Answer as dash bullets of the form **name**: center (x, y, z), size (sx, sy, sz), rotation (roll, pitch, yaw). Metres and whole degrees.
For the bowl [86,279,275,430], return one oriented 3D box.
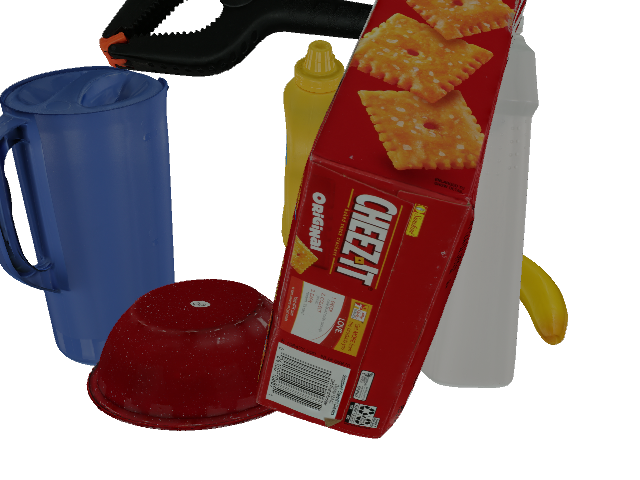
- **bowl**: center (-0.084, 0.069, 0.745), size (0.162, 0.055, 0.162), rotation (-2, 20, 1)

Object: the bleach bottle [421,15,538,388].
- **bleach bottle**: center (0.106, -0.033, 0.721), size (0.068, 0.251, 0.102), rotation (2, 14, -8)

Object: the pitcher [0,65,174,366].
- **pitcher**: center (-0.194, -0.016, 0.901), size (0.149, 0.243, 0.145), rotation (-4, 25, -5)

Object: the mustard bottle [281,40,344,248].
- **mustard bottle**: center (-0.003, -0.084, 0.919), size (0.058, 0.192, 0.096), rotation (10, 41, 10)

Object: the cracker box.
- **cracker box**: center (0.041, -0.038, 0.512), size (0.072, 0.164, 0.213), rotation (18, 46, 5)

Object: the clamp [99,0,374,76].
- **clamp**: center (-0.046, -0.162, 0.725), size (0.210, 0.165, 0.036), rotation (-31, -19, -5)

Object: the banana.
- **banana**: center (0.191, 0.043, 1.064), size (0.069, 0.037, 0.198), rotation (-34, 37, -15)
